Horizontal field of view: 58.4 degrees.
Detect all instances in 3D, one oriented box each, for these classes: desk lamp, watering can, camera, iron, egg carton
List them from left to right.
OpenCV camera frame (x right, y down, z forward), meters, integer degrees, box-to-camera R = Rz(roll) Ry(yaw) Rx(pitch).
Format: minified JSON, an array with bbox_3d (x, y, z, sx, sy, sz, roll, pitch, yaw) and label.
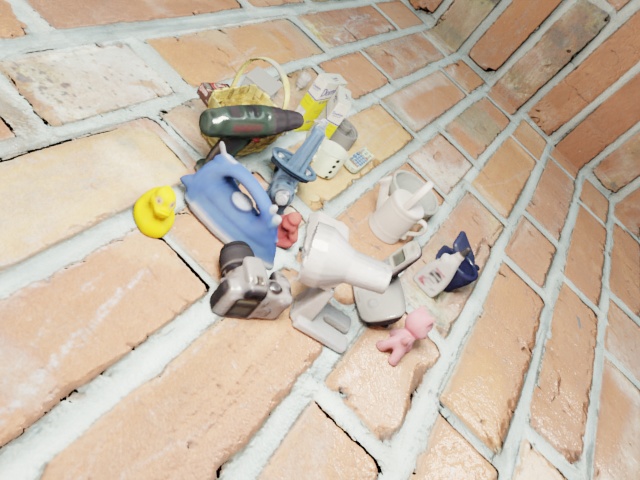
[{"bbox_3d":[-0.153,-0.071,1.159,0.258,0.141,0.119,45,36,3],"label":"iron"},{"bbox_3d":[-0.129,0.068,1.076,0.144,0.100,0.136,12,46,-36],"label":"camera"},{"bbox_3d":[0.012,0.005,1.299,0.107,0.069,0.150,28,38,-19],"label":"egg carton"},{"bbox_3d":[0.026,0.087,1.108,0.204,0.213,0.118,33,37,-14],"label":"desk lamp"},{"bbox_3d":[0.214,-0.089,1.478,0.173,0.193,0.101,33,37,-14],"label":"watering can"}]

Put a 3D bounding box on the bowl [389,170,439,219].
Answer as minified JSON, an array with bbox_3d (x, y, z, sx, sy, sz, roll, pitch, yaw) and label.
[{"bbox_3d":[0.257,-0.118,1.649,0.168,0.074,0.167,25,39,-23],"label":"bowl"}]

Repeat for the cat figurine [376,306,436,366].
[{"bbox_3d":[0.198,0.199,1.239,0.067,0.117,0.128,48,36,8],"label":"cat figurine"}]

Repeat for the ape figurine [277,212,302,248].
[{"bbox_3d":[-0.074,-0.027,1.232,0.078,0.092,0.076,45,36,3],"label":"ape figurine"}]

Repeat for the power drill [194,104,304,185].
[{"bbox_3d":[-0.169,-0.209,1.227,0.230,0.208,0.075,-2,55,-44],"label":"power drill"}]

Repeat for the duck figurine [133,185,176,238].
[{"bbox_3d":[-0.297,-0.067,1.067,0.078,0.086,0.104,18,43,-30],"label":"duck figurine"}]

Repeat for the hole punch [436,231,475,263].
[{"bbox_3d":[0.395,0.041,1.604,0.101,0.091,0.109,45,36,2],"label":"hole punch"}]

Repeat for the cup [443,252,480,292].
[{"bbox_3d":[0.363,0.093,1.520,0.118,0.094,0.091,2,52,-42],"label":"cup"}]

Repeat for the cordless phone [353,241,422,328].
[{"bbox_3d":[0.158,0.094,1.249,0.094,0.184,0.147,17,43,-31],"label":"cordless phone"}]

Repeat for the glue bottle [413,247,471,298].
[{"bbox_3d":[0.313,0.070,1.429,0.078,0.173,0.037,45,36,3],"label":"glue bottle"}]

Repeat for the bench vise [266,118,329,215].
[{"bbox_3d":[-0.045,-0.157,1.281,0.122,0.219,0.207,19,42,-29],"label":"bench vise"}]
